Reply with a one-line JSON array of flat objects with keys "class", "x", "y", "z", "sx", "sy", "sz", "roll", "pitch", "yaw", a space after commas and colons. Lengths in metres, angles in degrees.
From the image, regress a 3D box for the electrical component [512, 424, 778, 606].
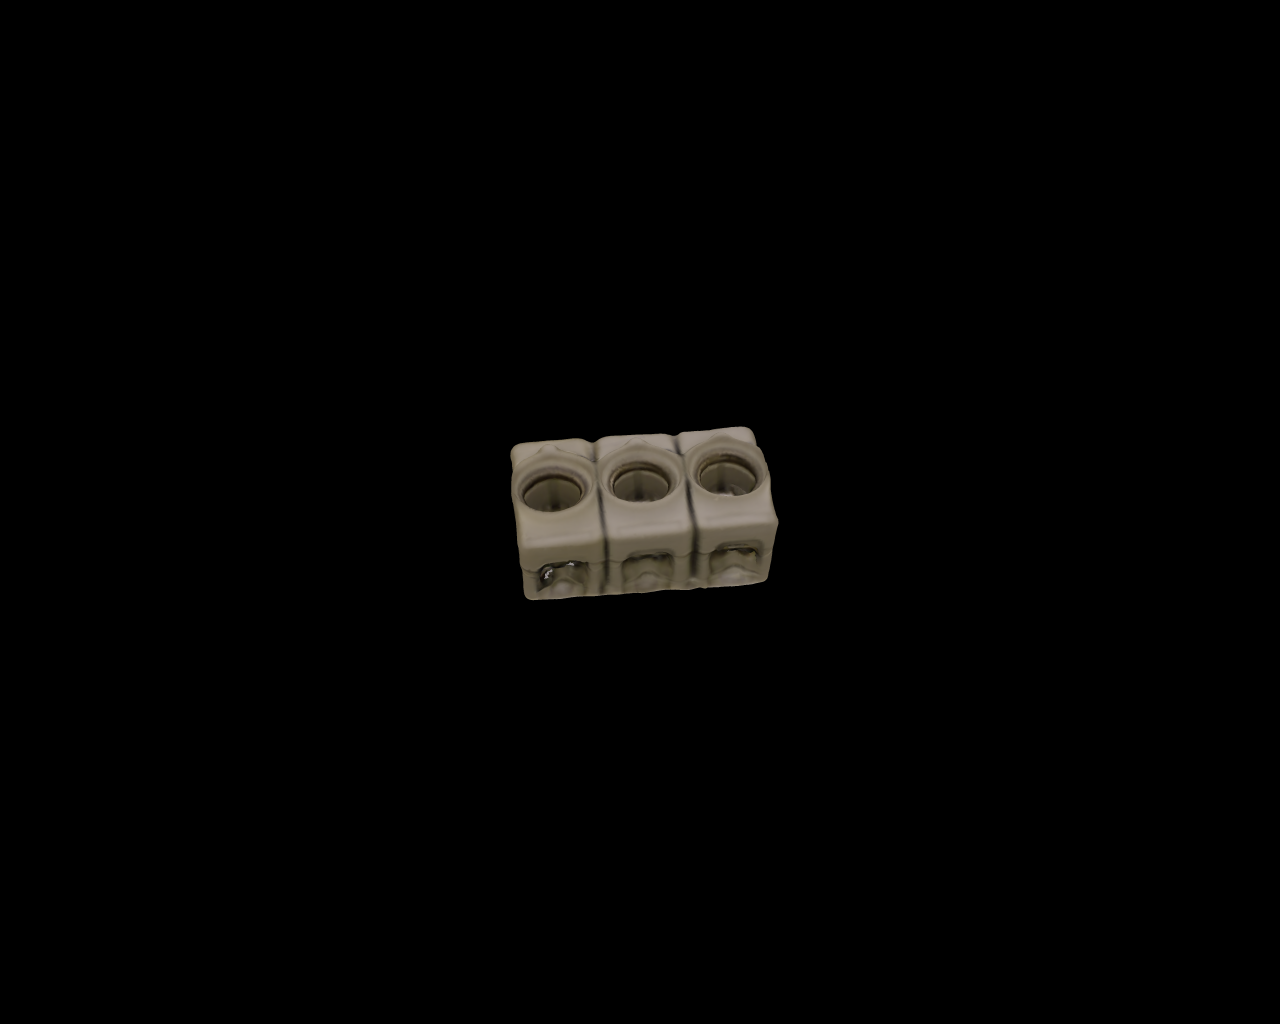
[{"class": "electrical component", "x": 0.001, "y": -0.003, "z": 0.650, "sx": 0.150, "sy": 0.090, "sz": 0.061, "roll": -4, "pitch": -43, "yaw": -4}]
